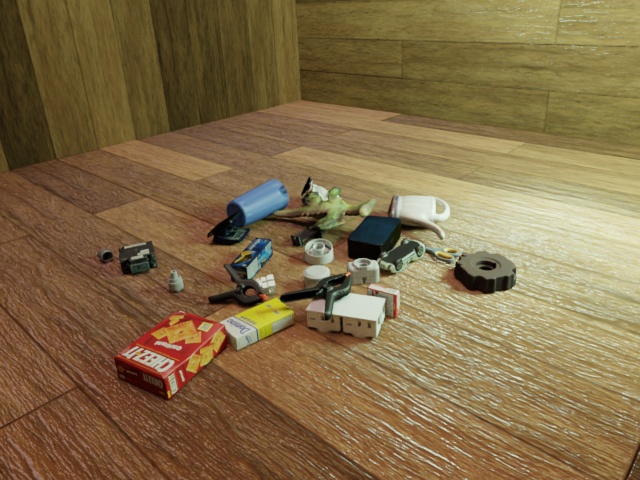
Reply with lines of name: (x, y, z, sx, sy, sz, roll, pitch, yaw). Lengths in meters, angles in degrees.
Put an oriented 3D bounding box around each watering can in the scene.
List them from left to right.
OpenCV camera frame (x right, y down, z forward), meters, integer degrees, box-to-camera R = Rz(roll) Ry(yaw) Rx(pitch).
watering can: (0.357, -0.091, 1.872, 0.224, 0.102, 0.354, 2, 25, 12)

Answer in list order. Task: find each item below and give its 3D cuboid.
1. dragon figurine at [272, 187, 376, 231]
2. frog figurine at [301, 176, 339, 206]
dragon figurine: (0.006, -0.095, 1.884, 0.409, 0.120, 0.246, -13, 19, 8)
frog figurine: (0.006, -0.173, 2.119, 0.158, 0.122, 0.139, 29, 7, -19)
